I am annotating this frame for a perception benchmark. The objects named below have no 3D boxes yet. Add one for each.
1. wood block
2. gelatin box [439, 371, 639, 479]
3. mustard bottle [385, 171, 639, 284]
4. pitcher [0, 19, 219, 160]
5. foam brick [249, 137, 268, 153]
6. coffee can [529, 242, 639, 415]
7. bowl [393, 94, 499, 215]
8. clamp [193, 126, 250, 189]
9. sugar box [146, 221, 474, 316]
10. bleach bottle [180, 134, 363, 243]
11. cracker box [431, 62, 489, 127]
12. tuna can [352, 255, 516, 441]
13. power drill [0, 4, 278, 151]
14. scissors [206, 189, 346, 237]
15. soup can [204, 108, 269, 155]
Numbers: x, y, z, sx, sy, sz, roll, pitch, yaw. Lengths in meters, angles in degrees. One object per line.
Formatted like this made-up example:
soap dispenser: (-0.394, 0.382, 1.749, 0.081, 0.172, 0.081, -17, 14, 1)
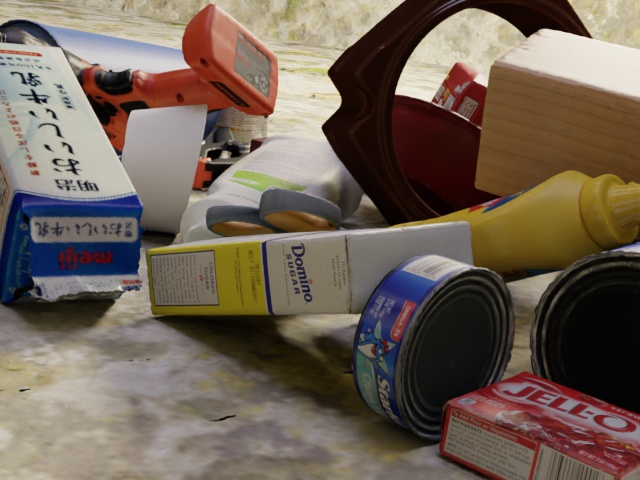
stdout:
wood block: (0.212, -0.058, 0.663, 0.206, 0.090, 0.090, 20, 35, 27)
gelatin box: (0.111, 0.093, 0.493, 0.089, 0.030, 0.073, 19, 18, 38)
mustard bottle: (0.114, 0.000, 0.640, 0.096, 0.058, 0.192, -7, -7, -45)
pitcher: (-0.202, -0.131, 1.042, 0.145, 0.149, 0.242, -1, 4, 33)
foam brick: (-0.023, -0.062, 0.982, 0.078, 0.051, 0.052, 18, 17, 31)
coffee can: (0.189, 0.048, 0.564, 0.103, 0.103, 0.140, 18, 18, 35)
bowl: (0.089, -0.059, 0.934, 0.162, 0.055, 0.162, 25, -18, 8)
clamp: (-0.071, -0.078, 1.047, 0.120, 0.039, 0.171, 6, 20, 13)
sugar box: (-0.010, 0.018, 0.594, 0.093, 0.048, 0.177, -6, 3, -41)
bleach bottle: (-0.045, -0.027, 0.817, 0.103, 0.068, 0.250, 11, 17, 16)
cracker box: (0.210, -0.084, 1.011, 0.213, 0.072, 0.164, 29, 14, -5)
tuna can: (0.055, 0.051, 0.516, 0.085, 0.086, 0.034, -6, 18, -44)
power drill: (-0.142, -0.130, 0.842, 0.188, 0.057, 0.184, -7, -20, 30)
scissors: (-0.005, 0.001, 0.721, 0.096, 0.016, 0.201, -2, -15, 20)
soup can: (-0.088, -0.144, 1.163, 0.068, 0.102, 0.068, 7, 15, -2)
